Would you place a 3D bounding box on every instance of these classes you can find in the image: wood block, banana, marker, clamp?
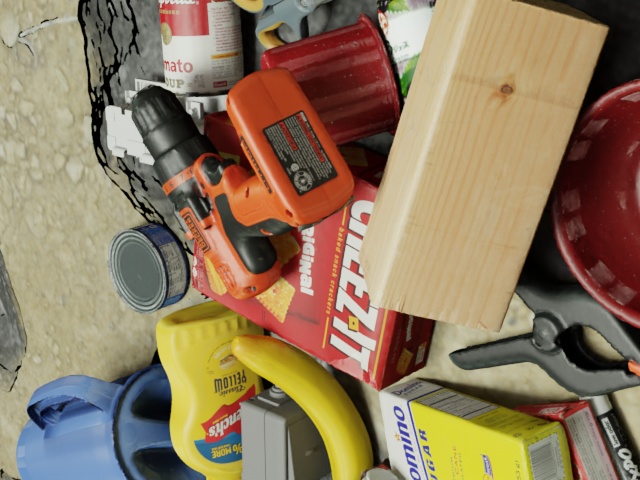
[{"bbox_3d":[0.099,-0.056,0.692,0.090,0.090,0.206,13,109,-9],"label":"wood block"},{"bbox_3d":[-0.003,0.147,0.897,0.037,0.069,0.198,-6,117,51],"label":"banana"},{"bbox_3d":[0.217,0.163,0.752,0.020,0.020,0.121,-28,85,44],"label":"marker"},{"bbox_3d":[0.163,0.051,0.752,0.172,0.039,0.120,11,115,40],"label":"clamp"}]

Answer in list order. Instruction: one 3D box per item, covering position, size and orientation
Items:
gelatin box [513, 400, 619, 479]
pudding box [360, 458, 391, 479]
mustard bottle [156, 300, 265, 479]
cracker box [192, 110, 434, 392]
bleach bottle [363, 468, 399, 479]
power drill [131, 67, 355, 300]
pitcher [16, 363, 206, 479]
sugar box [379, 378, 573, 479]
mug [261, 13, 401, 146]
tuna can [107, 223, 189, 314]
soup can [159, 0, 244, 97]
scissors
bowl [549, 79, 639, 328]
[{"bbox_3d":[0.175,0.161,0.767,0.073,0.030,0.089,-22,89,62],"label":"gelatin box"},{"bbox_3d":[0.067,0.256,0.903,0.090,0.039,0.114,32,123,31],"label":"pudding box"},{"bbox_3d":[-0.091,0.154,0.971,0.058,0.096,0.191,15,114,51],"label":"mustard bottle"},{"bbox_3d":[-0.006,0.001,0.861,0.214,0.071,0.164,26,120,33],"label":"cracker box"},{"bbox_3d":[0.019,0.300,0.884,0.103,0.067,0.251,40,122,38],"label":"bleach bottle"},{"bbox_3d":[-0.062,-0.055,0.771,0.184,0.057,0.188,58,153,-1],"label":"power drill"},{"bbox_3d":[-0.216,0.200,1.074,0.243,0.144,0.149,-20,88,47],"label":"pitcher"},{"bbox_3d":[0.113,0.166,0.795,0.177,0.048,0.093,5,108,58],"label":"sugar box"},{"bbox_3d":[0.005,-0.109,0.792,0.117,0.081,0.093,-179,72,-84],"label":"mug"},{"bbox_3d":[-0.167,0.027,1.041,0.086,0.033,0.086,15,114,38],"label":"tuna can"},{"bbox_3d":[-0.099,-0.175,0.889,0.069,0.068,0.102,13,113,39],"label":"soup can"},{"bbox_3d":[-0.025,-0.188,0.782,0.096,0.016,0.202,43,163,-5],"label":"scissors"},{"bbox_3d":[0.225,-0.024,0.657,0.162,0.055,0.162,15,114,38],"label":"bowl"}]
